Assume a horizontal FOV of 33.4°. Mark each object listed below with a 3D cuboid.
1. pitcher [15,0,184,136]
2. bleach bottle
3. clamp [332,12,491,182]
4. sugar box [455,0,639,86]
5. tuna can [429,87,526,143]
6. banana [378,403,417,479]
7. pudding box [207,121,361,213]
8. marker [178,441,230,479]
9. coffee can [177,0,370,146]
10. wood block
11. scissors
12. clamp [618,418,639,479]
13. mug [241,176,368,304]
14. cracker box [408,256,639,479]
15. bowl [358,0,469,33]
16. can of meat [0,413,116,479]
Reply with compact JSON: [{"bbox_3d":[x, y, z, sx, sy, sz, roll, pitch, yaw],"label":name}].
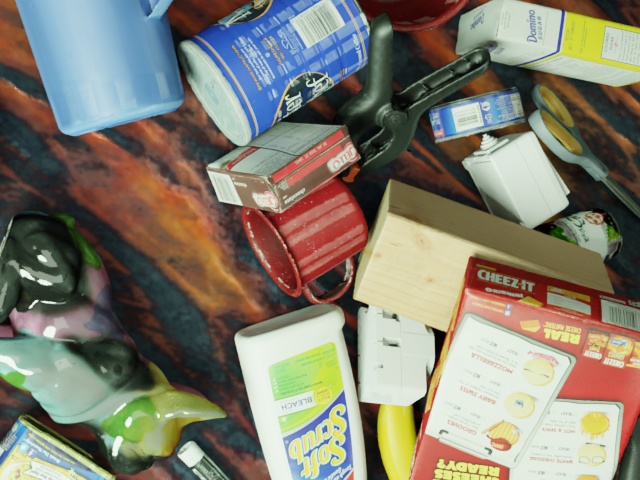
[{"bbox_3d":[-0.182,-0.215,0.865,0.144,0.149,0.243,-17,99,-15],"label":"pitcher"},{"bbox_3d":[0.002,0.191,0.967,0.102,0.068,0.251,-17,98,-14],"label":"bleach bottle"},{"bbox_3d":[0.072,-0.120,0.945,0.120,0.172,0.039,10,44,-20],"label":"clamp"},{"bbox_3d":[0.227,-0.185,1.007,0.176,0.093,0.048,11,87,-17],"label":"sugar box"},{"bbox_3d":[0.145,-0.116,0.988,0.086,0.086,0.034,-15,94,-15],"label":"tuna can"},{"bbox_3d":[0.098,0.216,1.007,0.069,0.037,0.198,-21,97,-13],"label":"banana"},{"bbox_3d":[-0.034,-0.065,0.915,0.090,0.114,0.039,-34,116,-24],"label":"pudding box"},{"bbox_3d":[-0.082,0.230,0.965,0.020,0.020,0.121,-44,102,-11],"label":"marker"},{"bbox_3d":[-0.038,-0.161,0.926,0.140,0.103,0.103,-34,100,-13],"label":"coffee can"},{"bbox_3d":[0.143,0.032,0.952,0.206,0.090,0.090,19,115,-3],"label":"wood block"},{"bbox_3d":[0.265,-0.087,1.053,0.201,0.016,0.096,28,40,-39],"label":"scissors"},{"bbox_3d":[0.345,0.179,1.075,0.164,0.036,0.210,-18,94,-7],"label":"clamp"},{"bbox_3d":[-0.006,0.001,0.948,0.081,0.093,0.117,-31,107,-18],"label":"mug"},{"bbox_3d":[0.177,0.136,0.904,0.164,0.072,0.214,14,118,5],"label":"cracker box"},{"bbox_3d":[0.068,-0.267,0.979,0.162,0.055,0.162,0,91,-16],"label":"bowl"},{"bbox_3d":[-0.236,0.208,0.901,0.102,0.057,0.084,37,79,-14],"label":"can of meat"}]
